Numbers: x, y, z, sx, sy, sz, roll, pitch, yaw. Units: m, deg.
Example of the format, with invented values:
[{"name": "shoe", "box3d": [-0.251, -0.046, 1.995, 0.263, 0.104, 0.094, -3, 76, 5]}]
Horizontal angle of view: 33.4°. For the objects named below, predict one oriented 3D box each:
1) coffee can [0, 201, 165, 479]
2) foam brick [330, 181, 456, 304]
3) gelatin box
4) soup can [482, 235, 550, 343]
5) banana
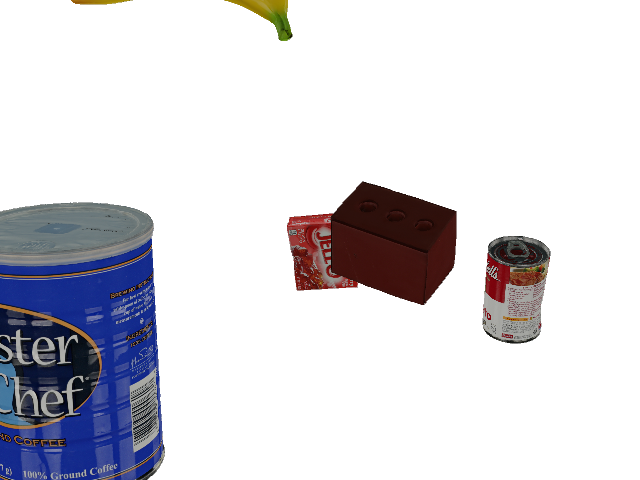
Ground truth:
[{"name": "coffee can", "box3d": [-0.141, 0.059, 0.592, 0.103, 0.140, 0.103, -1, 16, 0]}, {"name": "foam brick", "box3d": [0.052, 0.002, 0.762, 0.078, 0.051, 0.052, 19, 41, 22]}, {"name": "gelatin box", "box3d": [0.004, 0.013, 1.237, 0.073, 0.089, 0.030, -4, 29, 8]}, {"name": "soup can", "box3d": [0.217, 0.055, 1.189, 0.068, 0.102, 0.068, 0, 28, 0]}, {"name": "banana", "box3d": [-0.107, -0.208, 0.866, 0.198, 0.069, 0.037, 11, -41, 16]}]
